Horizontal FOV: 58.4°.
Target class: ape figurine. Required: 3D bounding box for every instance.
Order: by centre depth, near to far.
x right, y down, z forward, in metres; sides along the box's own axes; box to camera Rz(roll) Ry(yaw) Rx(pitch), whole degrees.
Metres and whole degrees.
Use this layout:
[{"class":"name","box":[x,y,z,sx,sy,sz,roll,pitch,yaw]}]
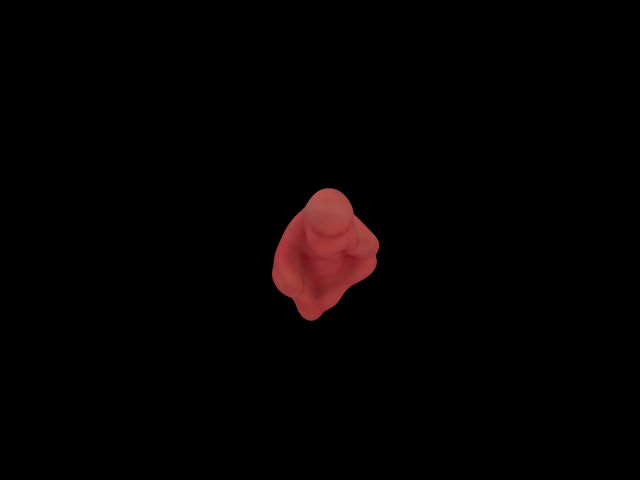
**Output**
[{"class":"ape figurine","box":[0.004,0.001,0.400,0.078,0.092,0.076,-3,54,-2]}]
